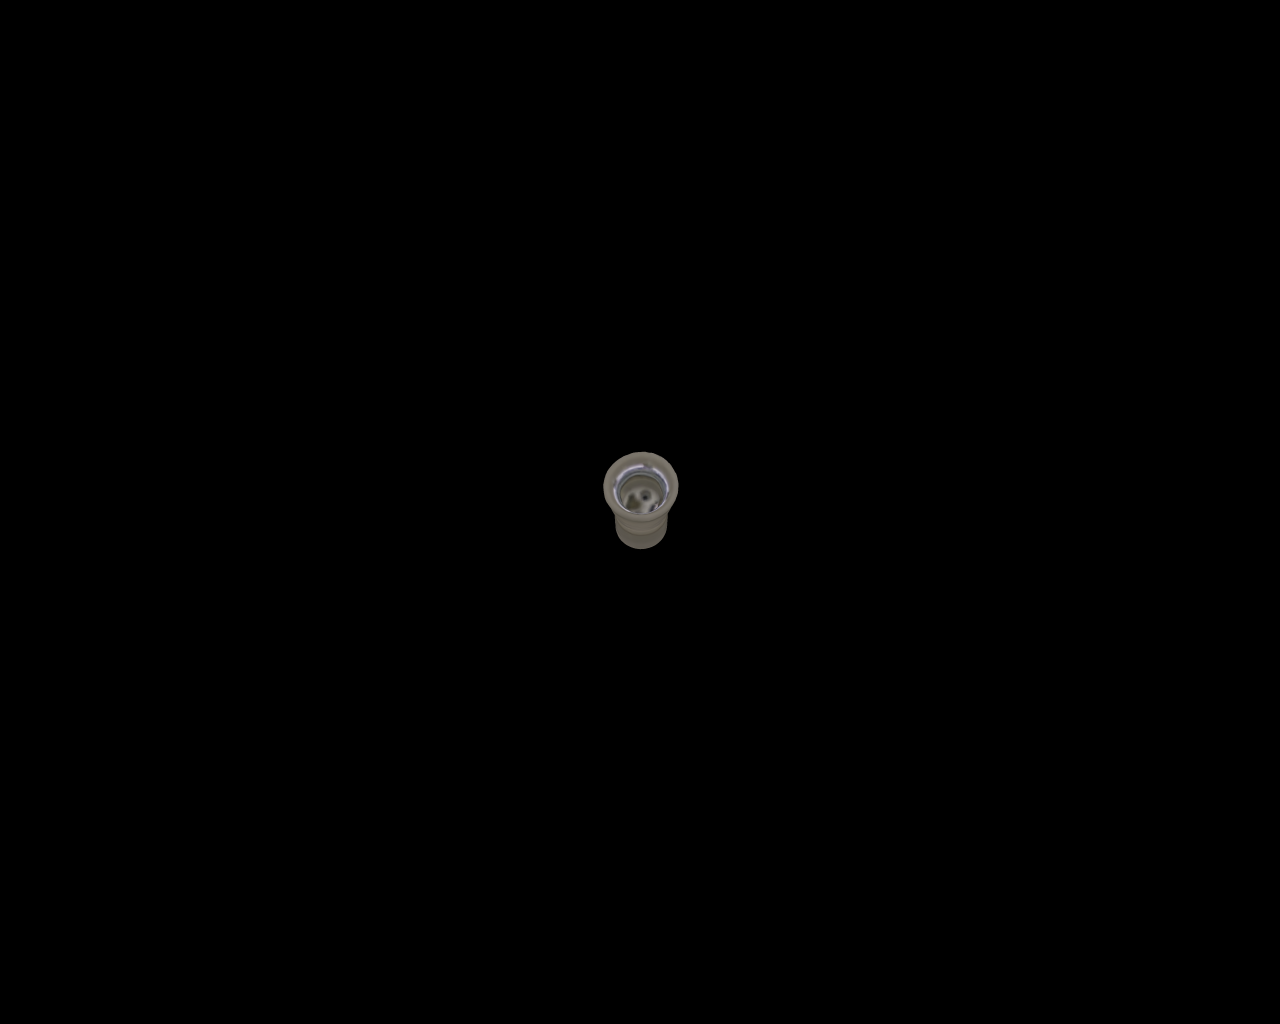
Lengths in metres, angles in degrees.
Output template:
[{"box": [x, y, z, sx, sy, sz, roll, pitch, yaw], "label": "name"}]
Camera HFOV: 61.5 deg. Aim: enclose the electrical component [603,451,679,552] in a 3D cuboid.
[{"box": [0.001, -0.003, 0.650, 0.044, 0.044, 0.065, 0, -25, 0], "label": "electrical component"}]
